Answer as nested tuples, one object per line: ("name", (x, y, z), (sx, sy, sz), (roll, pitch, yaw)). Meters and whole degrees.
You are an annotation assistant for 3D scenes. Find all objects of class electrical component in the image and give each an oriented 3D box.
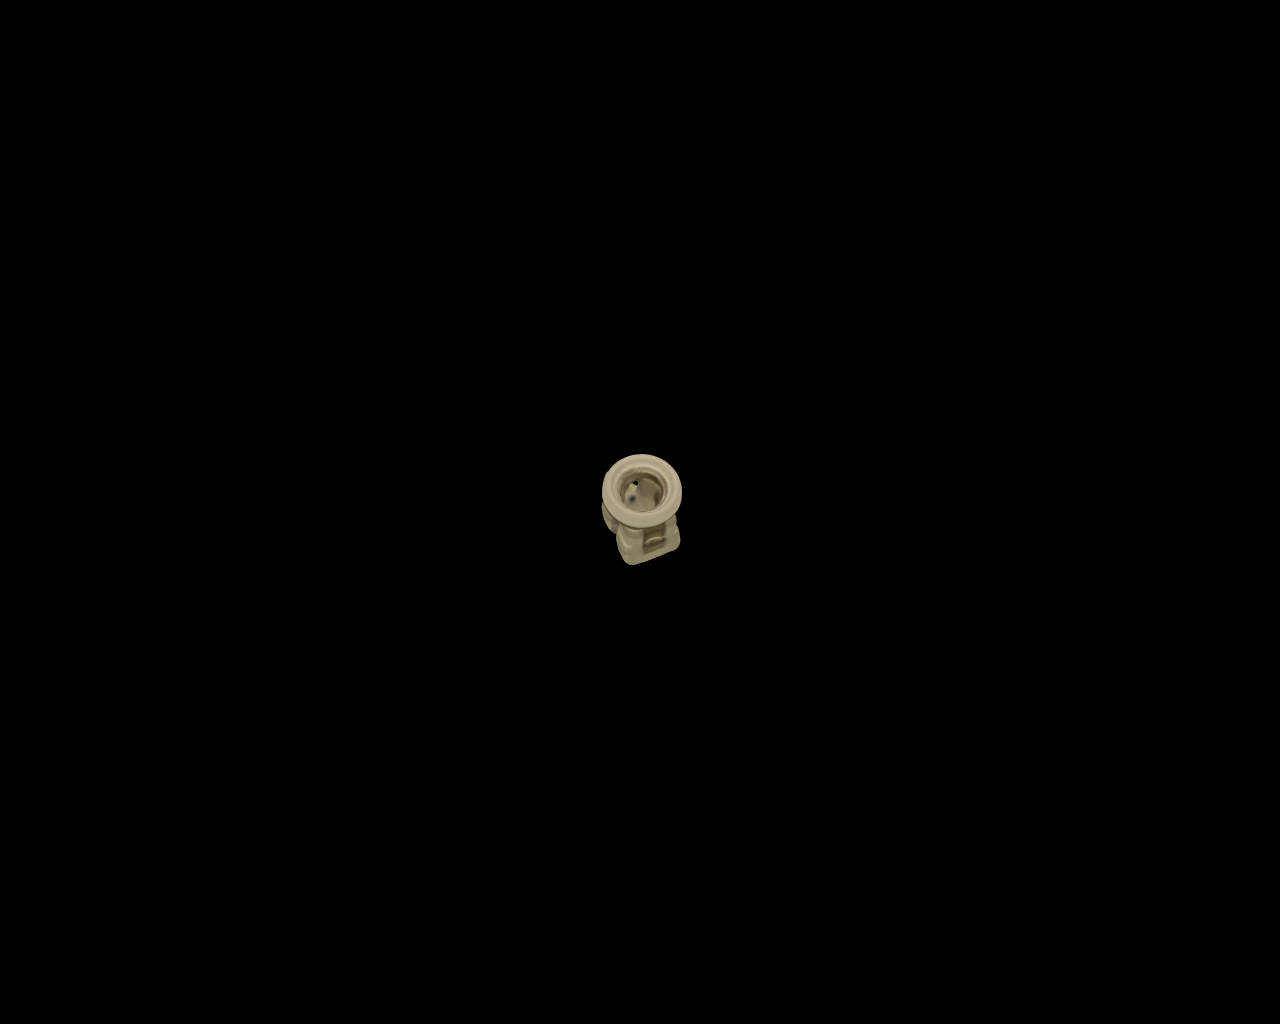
("electrical component", (0.001, -0.003, 0.650), (0.048, 0.066, 0.055), (-21, -28, -12))
